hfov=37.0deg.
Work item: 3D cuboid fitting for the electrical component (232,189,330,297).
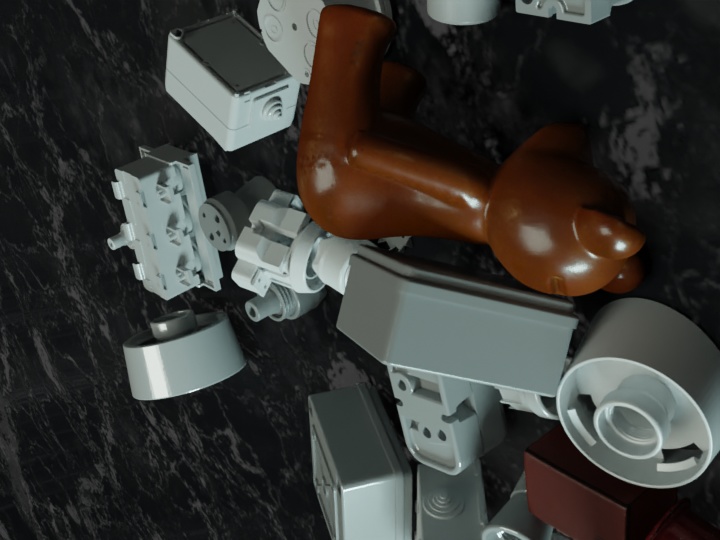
[{"bbox_3d":[-0.052,-0.016,0.804,0.057,0.078,0.058,19,164,23],"label":"electrical component"}]

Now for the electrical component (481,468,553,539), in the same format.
[{"bbox_3d":[0.114,0.160,0.713,0.044,0.065,0.044,22,139,20],"label":"electrical component"}]

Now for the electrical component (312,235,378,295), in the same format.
[{"bbox_3d":[0.000,0.000,0.768,0.062,0.043,0.043,32,137,34],"label":"electrical component"}]

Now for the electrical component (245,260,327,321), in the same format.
[{"bbox_3d":[-0.061,0.020,0.846,0.043,0.062,0.043,32,137,36],"label":"electrical component"}]

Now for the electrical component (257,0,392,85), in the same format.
[{"bbox_3d":[-0.022,-0.159,0.672,0.080,0.051,0.080,32,137,36],"label":"electrical component"}]

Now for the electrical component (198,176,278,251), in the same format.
[{"bbox_3d":[-0.093,-0.044,0.848,0.045,0.055,0.045,33,138,36],"label":"electrical component"}]

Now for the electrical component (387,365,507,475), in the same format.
[{"bbox_3d":[0.062,0.081,0.729,0.054,0.059,0.095,13,124,49],"label":"electrical component"}]

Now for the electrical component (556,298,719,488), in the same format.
[{"bbox_3d":[0.162,0.071,0.607,0.099,0.064,0.099,22,133,26],"label":"electrical component"}]

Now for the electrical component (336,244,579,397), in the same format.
[{"bbox_3d":[0.053,0.028,0.627,0.109,0.109,0.056,-152,75,-73],"label":"electrical component"}]

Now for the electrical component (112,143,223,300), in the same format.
[{"bbox_3d":[-0.169,-0.040,0.944,0.079,0.063,0.121,23,131,43],"label":"electrical component"}]

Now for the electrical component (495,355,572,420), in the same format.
[{"bbox_3d":[0.112,0.072,0.676,0.046,0.040,0.040,-4,111,61],"label":"electrical component"}]

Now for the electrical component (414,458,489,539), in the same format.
[{"bbox_3d":[0.065,0.198,0.780,0.099,0.048,0.099,-90,-2,-55],"label":"electrical component"}]

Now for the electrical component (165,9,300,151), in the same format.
[{"bbox_3d":[-0.088,-0.130,0.772,0.096,0.062,0.061,44,143,24],"label":"electrical component"}]

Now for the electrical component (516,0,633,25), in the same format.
[{"bbox_3d":[0.108,-0.144,0.506,0.066,0.055,0.048,24,132,43],"label":"electrical component"}]

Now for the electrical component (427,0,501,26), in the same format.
[{"bbox_3d":[0.056,-0.167,0.572,0.040,0.040,0.078,30,135,39],"label":"electrical component"}]

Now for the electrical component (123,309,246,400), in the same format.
[{"bbox_3d":[-0.164,0.071,0.985,0.108,0.108,0.060,-1,107,53],"label":"electrical component"}]

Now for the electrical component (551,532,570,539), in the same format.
[{"bbox_3d":[0.142,0.241,0.759,0.099,0.064,0.099,23,135,25],"label":"electrical component"}]

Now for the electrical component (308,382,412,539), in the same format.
[{"bbox_3d":[-0.001,0.164,0.842,0.108,0.056,0.108,-116,20,-52],"label":"electrical component"}]

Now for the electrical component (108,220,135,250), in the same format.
[{"bbox_3d":[-0.205,-0.036,0.996,0.035,0.061,0.035,33,137,36],"label":"electrical component"}]
